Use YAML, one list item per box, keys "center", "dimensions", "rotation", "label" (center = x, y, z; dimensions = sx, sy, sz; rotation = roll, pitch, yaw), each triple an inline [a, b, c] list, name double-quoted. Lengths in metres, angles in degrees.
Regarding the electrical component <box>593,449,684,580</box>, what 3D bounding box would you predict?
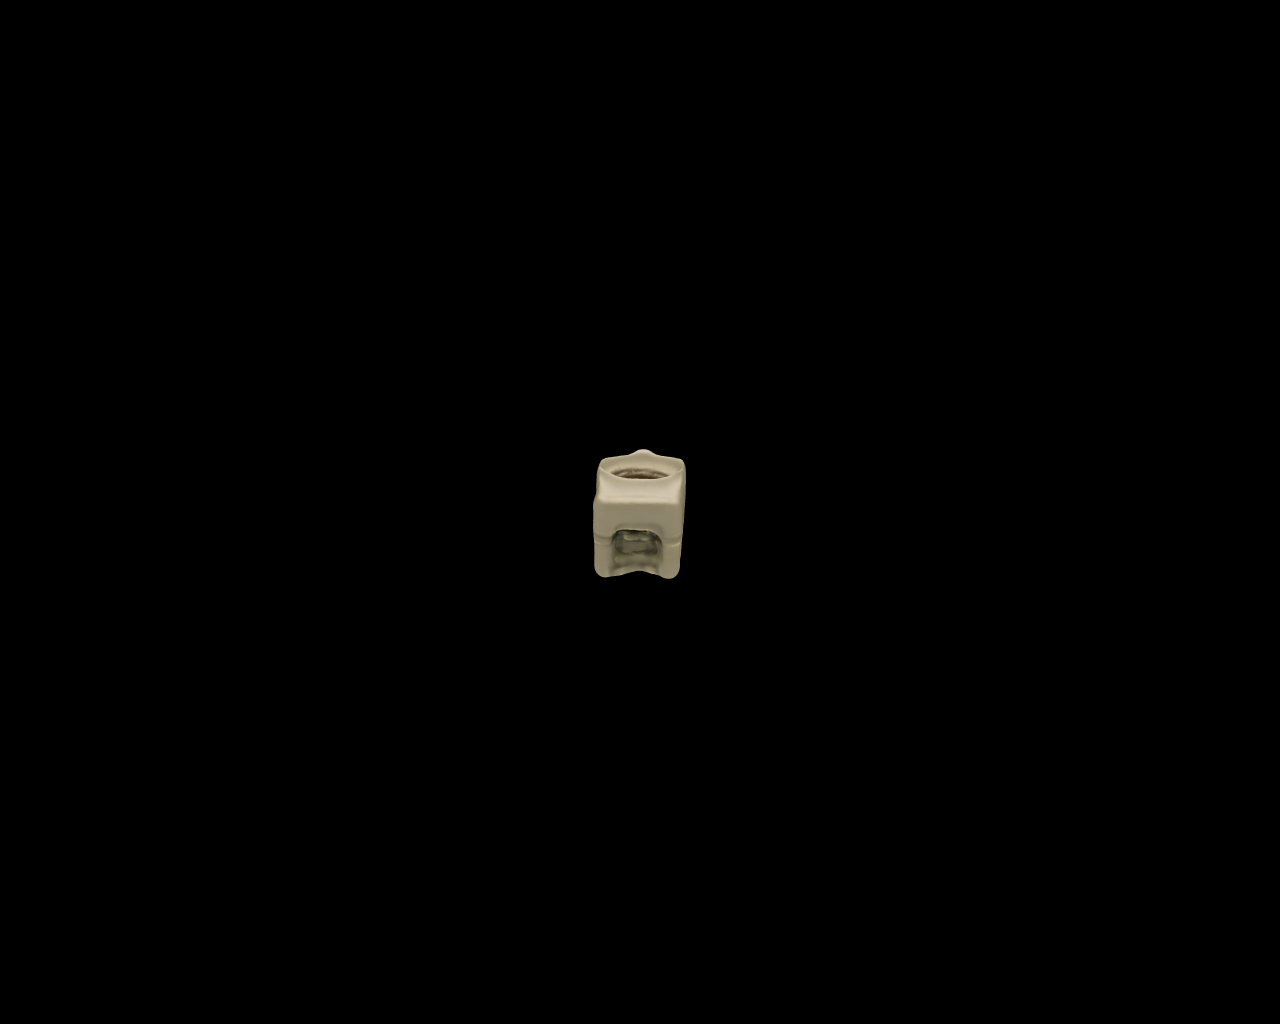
- center: [0.001, -0.003, 0.650]
  dimensions: [0.050, 0.055, 0.090]
  rotation: [1, 20, 3]
  label: "electrical component"
